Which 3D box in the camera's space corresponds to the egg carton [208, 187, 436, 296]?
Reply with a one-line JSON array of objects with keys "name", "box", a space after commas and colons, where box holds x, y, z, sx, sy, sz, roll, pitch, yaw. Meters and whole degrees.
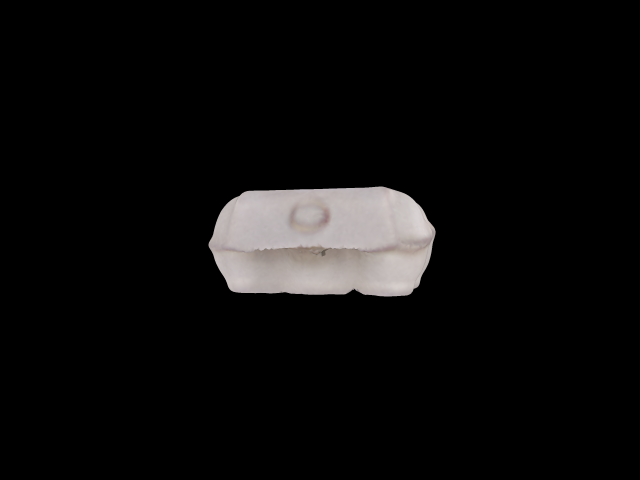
[{"name": "egg carton", "box": [0.004, 0.001, 0.400, 0.150, 0.069, 0.107, 0, 0, 13]}]
